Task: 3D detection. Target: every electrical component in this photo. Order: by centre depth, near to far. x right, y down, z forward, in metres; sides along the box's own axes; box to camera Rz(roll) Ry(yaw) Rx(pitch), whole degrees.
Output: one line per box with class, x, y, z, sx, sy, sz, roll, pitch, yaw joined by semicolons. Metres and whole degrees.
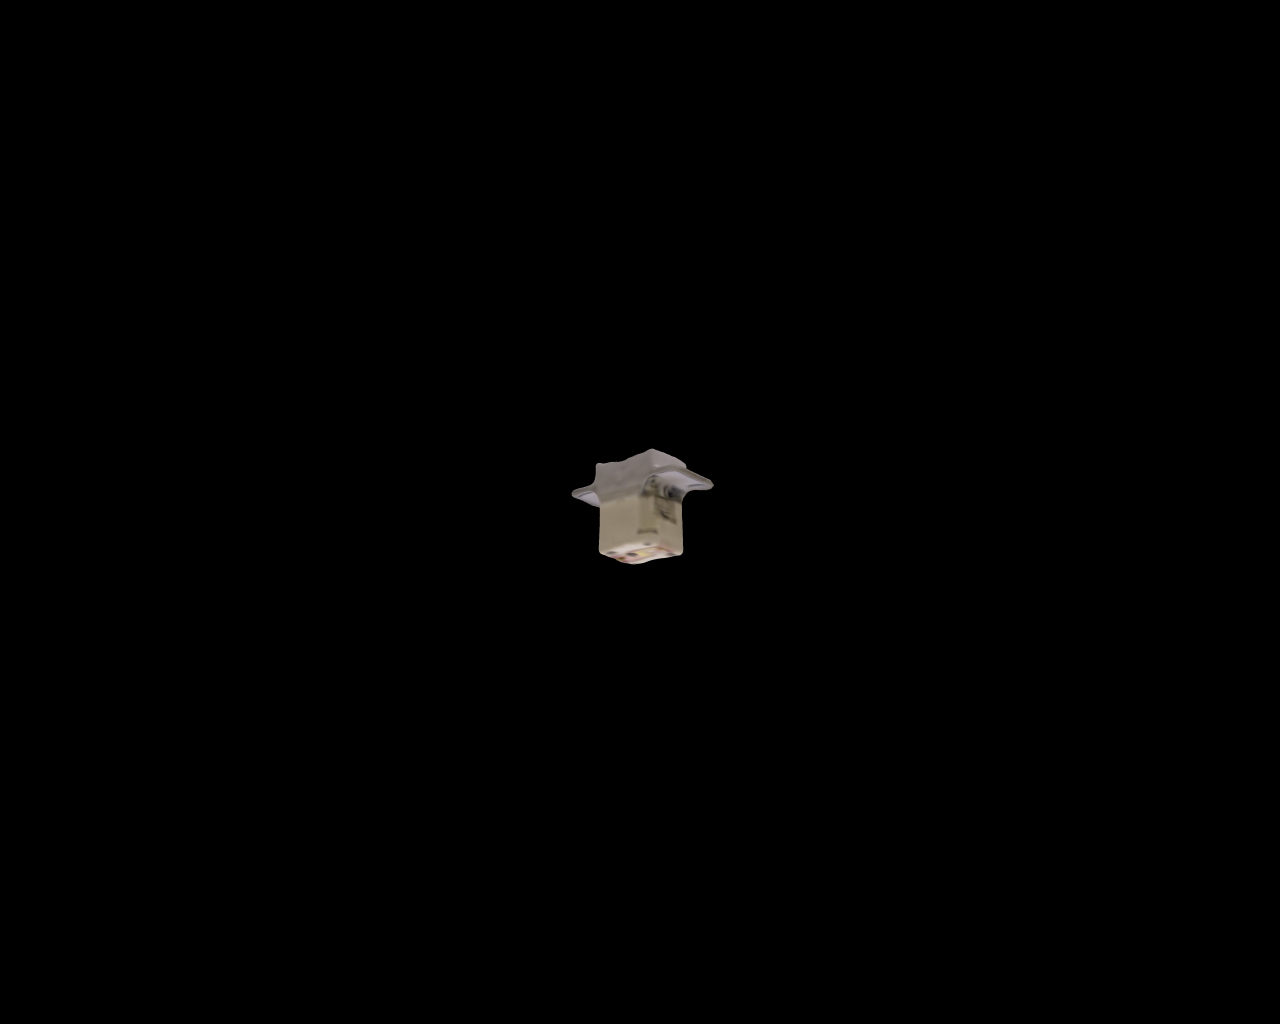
electrical component;0.001;-0.003;0.650;0.081;0.064;0.042;-13;-22;36
